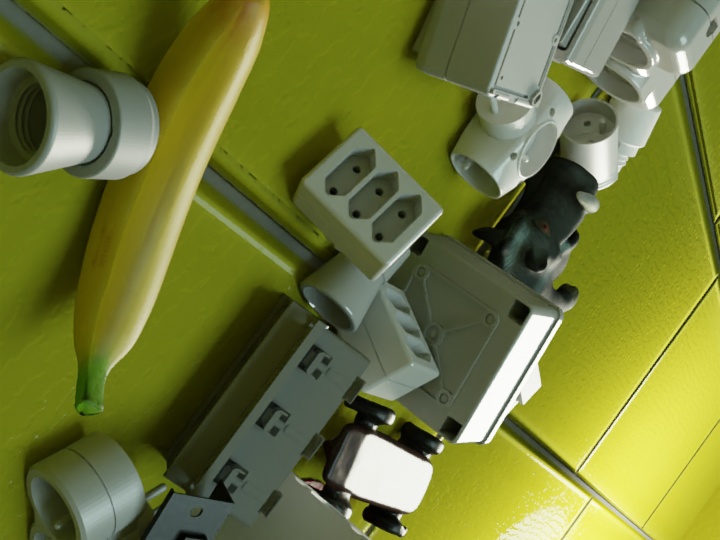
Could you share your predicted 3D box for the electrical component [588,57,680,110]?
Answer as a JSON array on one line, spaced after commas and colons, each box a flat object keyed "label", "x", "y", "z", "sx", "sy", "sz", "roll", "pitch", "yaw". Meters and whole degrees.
[{"label": "electrical component", "x": 0.197, "y": -0.159, "z": 0.773, "sx": 0.059, "sy": 0.054, "sz": 0.095, "roll": -54, "pitch": 151, "yaw": -2}]

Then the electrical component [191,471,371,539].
[{"label": "electrical component", "x": -0.041, "y": 0.190, "z": 0.683, "sx": 0.089, "sy": 0.150, "sz": 0.061, "roll": -50, "pitch": 150, "yaw": -9}]

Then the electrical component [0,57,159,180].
[{"label": "electrical component", "x": -0.113, "y": -0.058, "z": 0.423, "sx": 0.055, "sy": 0.045, "sz": 0.045, "roll": -4, "pitch": 124, "yaw": -55}]

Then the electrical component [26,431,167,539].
[{"label": "electrical component", "x": -0.136, "y": 0.143, "z": 0.592, "sx": 0.074, "sy": 0.052, "sz": 0.138, "roll": -28, "pitch": 141, "yaw": -40}]

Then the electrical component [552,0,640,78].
[{"label": "electrical component", "x": 0.131, "y": -0.174, "z": 0.648, "sx": 0.061, "sy": 0.062, "sz": 0.096, "roll": 2, "pitch": 118, "yaw": -57}]

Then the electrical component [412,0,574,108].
[{"label": "electrical component", "x": 0.078, "y": -0.147, "z": 0.606, "sx": 0.062, "sy": 0.061, "sz": 0.096, "roll": 0, "pitch": 112, "yaw": -56}]

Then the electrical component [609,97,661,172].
[{"label": "electrical component", "x": 0.209, "y": -0.107, "z": 0.859, "sx": 0.040, "sy": 0.040, "sz": 0.078, "roll": -12, "pitch": 130, "yaw": -51}]

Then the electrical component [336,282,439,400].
[{"label": "electrical component", "x": -0.001, "y": 0.054, "z": 0.698, "sx": 0.077, "sy": 0.065, "sz": 0.047, "roll": -30, "pitch": 156, "yaw": 16}]

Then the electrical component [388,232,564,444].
[{"label": "electrical component", "x": 0.063, "y": 0.045, "z": 0.730, "sx": 0.056, "sy": 0.109, "sz": 0.108, "roll": 11, "pitch": 111, "yaw": -56}]

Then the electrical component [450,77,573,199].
[{"label": "electrical component", "x": 0.096, "y": -0.097, "z": 0.696, "sx": 0.077, "sy": 0.044, "sz": 0.079, "roll": -48, "pitch": 151, "yaw": -12}]

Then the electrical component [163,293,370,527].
[{"label": "electrical component", "x": -0.053, "y": 0.083, "z": 0.629, "sx": 0.121, "sy": 0.063, "sz": 0.079, "roll": -54, "pitch": -169, "yaw": -3}]

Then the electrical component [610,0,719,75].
[{"label": "electrical component", "x": 0.183, "y": -0.170, "z": 0.696, "sx": 0.059, "sy": 0.095, "sz": 0.054, "roll": -54, "pitch": 151, "yaw": -2}]

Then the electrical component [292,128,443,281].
[{"label": "electrical component", "x": 0.000, "y": -0.031, "z": 0.609, "sx": 0.047, "sy": 0.065, "sz": 0.076, "roll": -45, "pitch": 179, "yaw": -18}]

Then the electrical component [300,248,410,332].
[{"label": "electrical component", "x": 0.000, "y": 0.000, "z": 0.660, "sx": 0.065, "sy": 0.044, "sz": 0.044, "roll": -49, "pitch": 151, "yaw": -21}]

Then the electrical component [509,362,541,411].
[{"label": "electrical component", "x": 0.111, "y": 0.084, "z": 0.893, "sx": 0.062, "sy": 0.061, "sz": 0.096, "roll": -43, "pitch": 149, "yaw": -21}]

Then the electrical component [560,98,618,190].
[{"label": "electrical component", "x": 0.176, "y": -0.089, "z": 0.826, "sx": 0.043, "sy": 0.043, "sz": 0.081, "roll": -46, "pitch": 151, "yaw": -15}]
